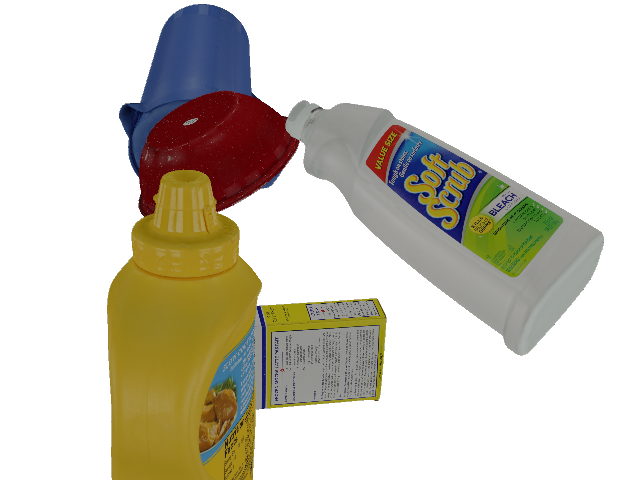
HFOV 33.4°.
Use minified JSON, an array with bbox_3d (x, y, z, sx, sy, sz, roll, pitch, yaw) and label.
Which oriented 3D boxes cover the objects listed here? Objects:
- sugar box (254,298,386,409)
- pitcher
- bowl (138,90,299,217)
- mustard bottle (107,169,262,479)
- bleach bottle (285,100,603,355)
[{"bbox_3d":[-0.031,0.106,0.984,0.176,0.093,0.048,-1,25,-8],"label":"sugar box"},{"bbox_3d":[-0.127,-0.159,1.198,0.145,0.149,0.243,-12,39,9],"label":"pitcher"},{"bbox_3d":[-0.102,-0.085,0.945,0.162,0.055,0.162,-21,31,13],"label":"bowl"},{"bbox_3d":[-0.054,0.064,0.434,0.058,0.192,0.096,8,23,11],"label":"mustard bottle"},{"bbox_3d":[0.071,-0.027,0.771,0.251,0.068,0.102,34,60,24],"label":"bleach bottle"}]
